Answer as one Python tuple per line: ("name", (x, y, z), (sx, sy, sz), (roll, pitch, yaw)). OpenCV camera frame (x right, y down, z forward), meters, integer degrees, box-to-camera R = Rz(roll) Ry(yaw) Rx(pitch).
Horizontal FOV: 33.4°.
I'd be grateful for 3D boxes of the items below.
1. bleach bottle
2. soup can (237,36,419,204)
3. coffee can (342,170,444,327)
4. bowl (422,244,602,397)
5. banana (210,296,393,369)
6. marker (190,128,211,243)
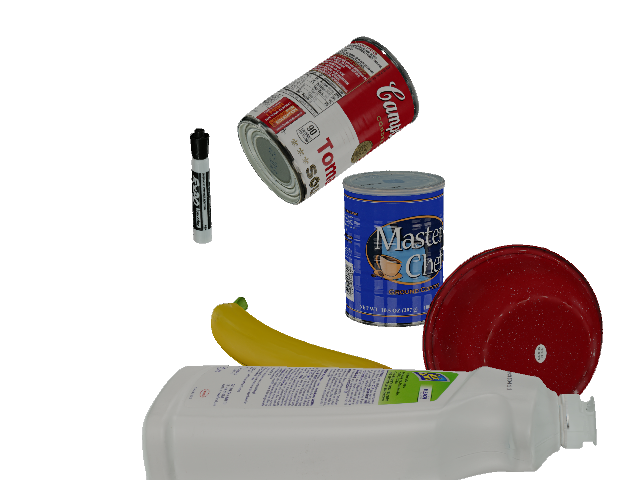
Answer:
("bleach bottle", (0.031, 0.111, 0.621), (0.251, 0.068, 0.102), (-3, 16, 10))
("soup can", (0.005, -0.079, 0.700), (0.102, 0.068, 0.069), (-37, 14, -19))
("coffee can", (0.075, 0.006, 1.088), (0.103, 0.140, 0.103), (-1, 13, 0))
("bowl", (0.168, 0.086, 0.877), (0.162, 0.162, 0.055), (0, 7, -11))
("banana", (-0.027, 0.084, 0.835), (0.069, 0.037, 0.198), (-27, 36, -35))
("marker", (-0.119, -0.054, 1.058), (0.020, 0.121, 0.020), (1, 29, -1))
